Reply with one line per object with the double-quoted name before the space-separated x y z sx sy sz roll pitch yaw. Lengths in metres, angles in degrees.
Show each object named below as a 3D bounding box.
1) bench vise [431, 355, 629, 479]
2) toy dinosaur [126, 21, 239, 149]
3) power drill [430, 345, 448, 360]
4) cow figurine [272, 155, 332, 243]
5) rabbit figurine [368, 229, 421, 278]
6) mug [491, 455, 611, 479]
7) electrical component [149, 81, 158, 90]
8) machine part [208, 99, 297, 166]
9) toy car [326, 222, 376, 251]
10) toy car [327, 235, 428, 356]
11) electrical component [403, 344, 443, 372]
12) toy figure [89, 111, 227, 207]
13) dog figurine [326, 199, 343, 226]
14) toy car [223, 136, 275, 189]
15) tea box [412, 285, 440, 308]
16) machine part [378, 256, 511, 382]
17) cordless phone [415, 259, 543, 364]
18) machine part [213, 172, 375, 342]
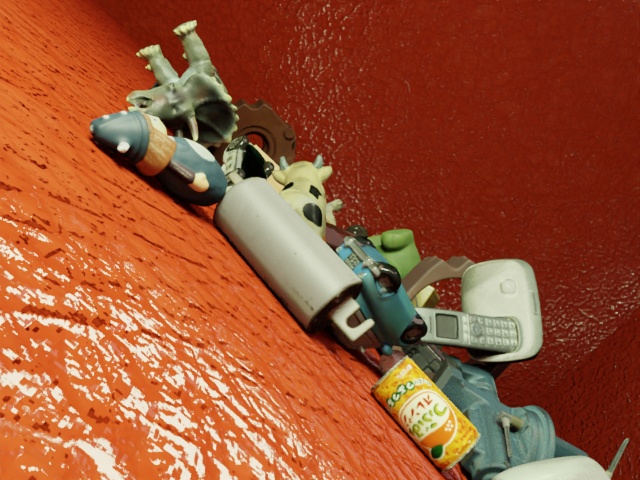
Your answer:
"bench vise" 0.253 0.250 0.684 0.241 0.128 0.224 26 13 -3
"toy dinosaur" -0.211 -0.245 0.929 0.405 0.131 0.192 -99 165 -79
"power drill" 0.228 0.243 1.120 0.232 0.086 0.207 43 11 2
"cow figurine" -0.028 -0.045 0.721 0.195 0.086 0.127 -68 156 -75
"rabbit figurine" 0.085 0.076 0.928 0.121 0.170 0.159 -4 -74 55
"mug" 0.227 0.275 0.542 0.107 0.109 0.081 5 -2 -12
"electrical component" -0.285 -0.255 1.055 0.119 0.048 0.075 42 5 -24
"machine part" -0.134 -0.187 1.063 0.179 0.179 0.056 44 7 -26
"toy car" -0.002 -0.003 0.839 0.202 0.053 0.089 21 40 -20
"toy car" 0.052 0.078 0.639 0.109 0.103 0.161 51 -4 46
"electrical component" 0.198 0.233 0.963 0.134 0.058 0.115 46 1 16
"toy figure" -0.152 -0.081 0.519 0.064 0.058 0.154 2 -19 29
"dog figurine" -0.034 -0.031 1.113 0.172 0.121 0.191 13 24 -1
"toy car" -0.111 -0.091 0.797 0.073 0.056 0.202 44 20 -27
"tea box" 0.148 0.089 1.076 0.170 0.068 0.098 35 -5 25
"machine part" 0.200 0.140 0.852 0.201 0.201 0.087 45 -1 -6
"cordless phone" 0.203 0.091 0.738 0.184 0.146 0.088 9 -27 -11
"machine part" -0.037 0.013 0.576 0.243 0.079 0.079 47 4 21
